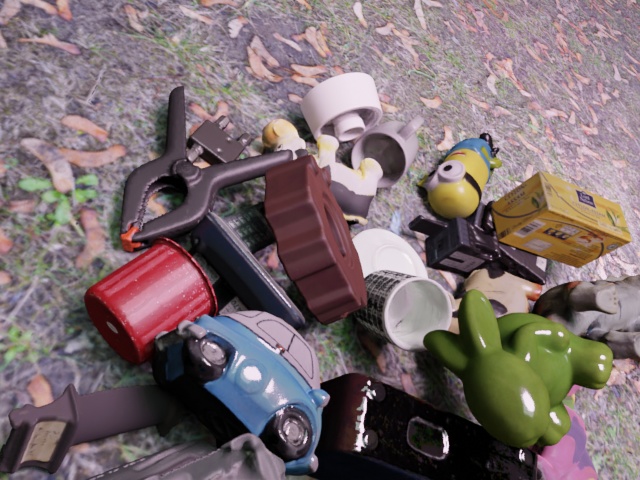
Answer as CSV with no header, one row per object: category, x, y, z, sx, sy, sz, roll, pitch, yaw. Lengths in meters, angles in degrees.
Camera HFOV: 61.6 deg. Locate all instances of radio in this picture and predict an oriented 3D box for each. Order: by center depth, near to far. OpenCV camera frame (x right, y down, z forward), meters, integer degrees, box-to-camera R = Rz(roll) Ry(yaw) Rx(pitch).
radio,0.086,0.208,0.513,0.229,0.131,0.073,26,54,-16

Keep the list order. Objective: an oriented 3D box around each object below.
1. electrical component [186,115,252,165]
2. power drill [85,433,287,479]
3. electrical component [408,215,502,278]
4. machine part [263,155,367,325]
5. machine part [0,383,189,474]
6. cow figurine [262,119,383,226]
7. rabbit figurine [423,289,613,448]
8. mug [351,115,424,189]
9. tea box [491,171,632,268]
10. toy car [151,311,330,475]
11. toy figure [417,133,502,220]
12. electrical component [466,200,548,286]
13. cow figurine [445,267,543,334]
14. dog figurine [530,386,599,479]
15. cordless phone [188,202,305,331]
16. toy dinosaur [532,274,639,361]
electrical component,-0.125,-0.112,0.655,0.063,0.021,0.094,37,49,-8
power drill,-0.132,0.189,0.339,0.232,0.207,0.086,-5,68,-48
electrical component,0.180,0.005,0.739,0.119,0.075,0.048,19,53,-27
machine part,-0.001,-0.002,0.574,0.179,0.056,0.179,-21,90,-79
machine part,-0.177,0.145,0.432,0.139,0.084,0.039,-2,38,-42
cow figurine,-0.006,-0.081,0.684,0.167,0.068,0.098,25,58,-15
rabbit figurine,0.183,0.119,0.504,0.159,0.121,0.170,45,24,18
mug,0.106,-0.138,0.767,0.081,0.109,0.107,39,34,1
tea box,0.346,-0.025,0.772,0.169,0.098,0.068,16,55,-26
toy car,-0.057,0.115,0.455,0.161,0.109,0.103,50,49,-8
toy figure,0.227,-0.102,0.833,0.089,0.082,0.180,44,46,2
electrical component,0.282,0.002,0.818,0.134,0.058,0.115,37,47,-7
cow figurine,0.196,0.094,0.678,0.127,0.085,0.195,27,34,19
dog figurine,0.284,0.236,0.641,0.191,0.108,0.219,48,46,4
cordless phone,-0.054,0.025,0.586,0.146,0.088,0.184,48,30,3
toy dinosaur,0.377,0.105,0.741,0.405,0.192,0.131,2,76,-25
